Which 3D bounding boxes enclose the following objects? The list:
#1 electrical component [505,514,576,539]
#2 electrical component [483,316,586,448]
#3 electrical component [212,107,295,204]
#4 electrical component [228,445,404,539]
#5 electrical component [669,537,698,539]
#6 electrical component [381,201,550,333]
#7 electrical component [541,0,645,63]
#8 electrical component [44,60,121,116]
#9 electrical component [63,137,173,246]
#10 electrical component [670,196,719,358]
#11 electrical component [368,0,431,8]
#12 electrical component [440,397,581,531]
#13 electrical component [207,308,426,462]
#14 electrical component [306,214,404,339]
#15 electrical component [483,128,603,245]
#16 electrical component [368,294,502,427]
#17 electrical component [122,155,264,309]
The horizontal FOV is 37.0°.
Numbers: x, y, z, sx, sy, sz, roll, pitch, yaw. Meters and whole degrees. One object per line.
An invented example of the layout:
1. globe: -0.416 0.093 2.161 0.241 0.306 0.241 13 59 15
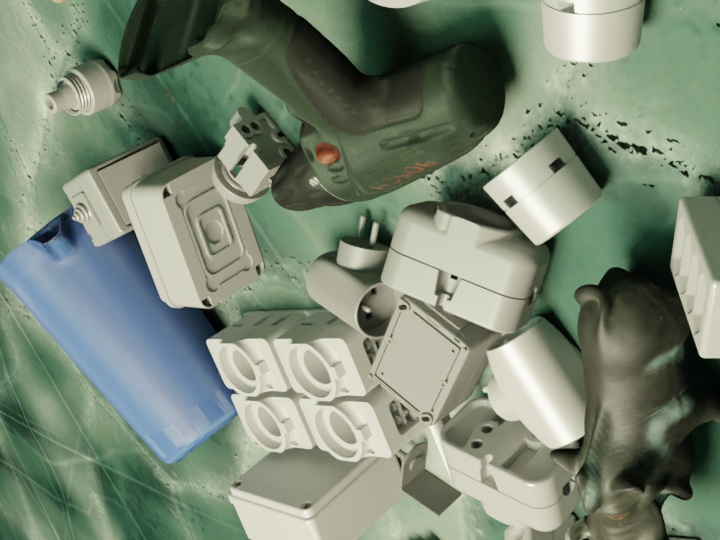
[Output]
1. electrical component: 0.147 0.223 0.775 0.076 0.083 0.047 15 139 -9
2. electrical component: 0.113 0.079 0.724 0.077 0.044 0.079 57 142 -1
3. electrical component: -0.083 -0.082 0.821 0.066 0.048 0.055 51 135 7
4. electrical component: -0.035 0.186 0.909 0.109 0.109 0.056 4 121 46
5. electrical component: 0.198 0.225 0.710 0.047 0.077 0.065 -12 107 50
6. electrical component: 0.069 -0.007 0.686 0.095 0.054 0.059 23 108 21
7. electrical component: 0.120 -0.138 0.554 0.055 0.055 0.047 23 135 35
8. electrical component: -0.242 -0.153 0.926 0.043 0.062 0.043 27 134 33
9. electrical component: -0.202 -0.065 0.919 0.061 0.096 0.061 -18 102 50
10. electrical component: 0.207 0.002 0.552 0.076 0.083 0.047 0 124 4
11. electrical component: 0.023 -0.201 0.607 0.108 0.060 0.108 27 134 32
12. electrical component: 0.108 0.139 0.757 0.095 0.054 0.059 20 139 41
13. electrical component: -0.041 0.092 0.887 0.186 0.060 0.105 -5 112 49
14. electrical component: 0.000 0.000 0.786 0.077 0.043 0.079 31 114 55
15. electrical component: 0.109 -0.048 0.631 0.047 0.055 0.055 51 142 1
16. electrical component: 0.058 0.049 0.755 0.062 0.061 0.096 38 131 22
17. electrical component: -0.138 -0.032 0.890 0.057 0.078 0.113 3 118 43
